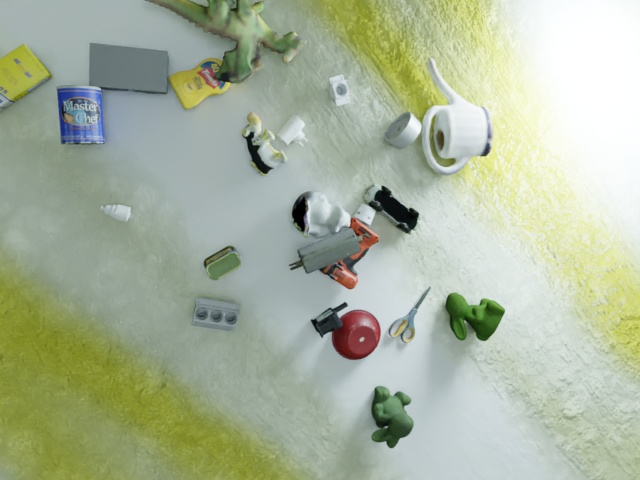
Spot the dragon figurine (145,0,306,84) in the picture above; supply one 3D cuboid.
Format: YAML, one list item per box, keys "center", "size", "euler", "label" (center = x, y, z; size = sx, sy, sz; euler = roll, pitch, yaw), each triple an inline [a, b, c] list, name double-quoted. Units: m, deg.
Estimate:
- center: [-0.241, -0.529, 1.337]
  size: [0.411, 0.243, 0.122]
  euler: [-7, -1, -14]
  label: "dragon figurine"

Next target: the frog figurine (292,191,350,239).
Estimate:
- center: [0.005, -0.075, 1.483]
  size: [0.160, 0.138, 0.122]
  euler: [-7, -5, -34]
  label: "frog figurine"

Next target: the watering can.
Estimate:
- center: [0.412, -0.369, 1.551]
  size: [0.225, 0.346, 0.104]
  euler: [-3, 7, -15]
  label: "watering can"
